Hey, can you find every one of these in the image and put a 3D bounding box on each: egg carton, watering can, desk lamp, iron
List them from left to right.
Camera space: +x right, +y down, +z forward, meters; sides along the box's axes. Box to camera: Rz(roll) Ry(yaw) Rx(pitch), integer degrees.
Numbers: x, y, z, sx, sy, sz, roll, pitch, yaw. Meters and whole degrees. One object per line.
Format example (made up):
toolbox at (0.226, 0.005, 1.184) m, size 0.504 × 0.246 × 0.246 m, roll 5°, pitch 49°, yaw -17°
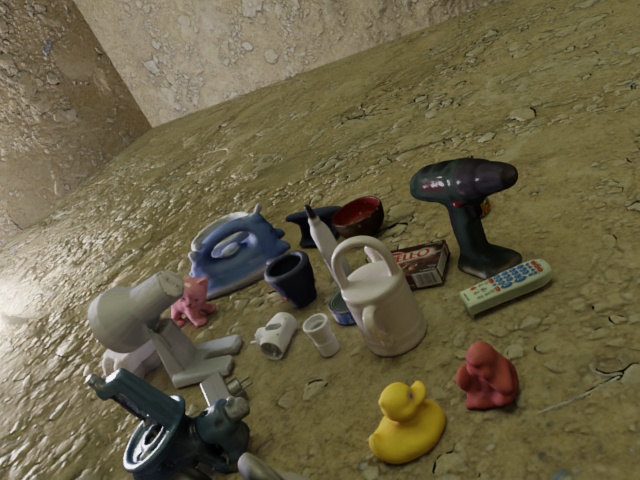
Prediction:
egg carton at (-0.363, 0.225, 1.158) m, size 0.107 × 0.069 × 0.150 m, roll 0°, pitch 37°, yaw 43°
desk lamp at (-0.282, 0.158, 1.040) m, size 0.203 × 0.214 × 0.118 m, roll -18°, pitch 28°, yaw 19°
iron at (-0.203, 0.028, 1.281) m, size 0.258 × 0.142 × 0.118 m, roll -28°, pitch 26°, yaw -2°
watering can at (0.082, 0.071, 0.877) m, size 0.101 × 0.194 × 0.172 m, roll -27°, pitch 26°, yaw 2°

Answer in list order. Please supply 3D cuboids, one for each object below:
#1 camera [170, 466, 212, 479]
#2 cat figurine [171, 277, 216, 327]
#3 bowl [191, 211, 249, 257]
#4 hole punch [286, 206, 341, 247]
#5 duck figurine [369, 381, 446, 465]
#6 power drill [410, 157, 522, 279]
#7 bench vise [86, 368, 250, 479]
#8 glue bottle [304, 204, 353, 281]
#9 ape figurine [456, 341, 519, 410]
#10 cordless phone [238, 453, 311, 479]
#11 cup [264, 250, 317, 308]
camera at (-0.184, 0.356, 0.720) m, size 0.142 × 0.101 × 0.137 m, roll -4°, pitch 35°, yaw 39°
cat figurine at (-0.281, 0.121, 1.214) m, size 0.127 × 0.118 × 0.067 m, roll -9°, pitch 32°, yaw 32°
bowl at (-0.230, 0.005, 1.424) m, size 0.167 × 0.075 × 0.167 m, roll -22°, pitch 27°, yaw 12°
hole punch at (-0.009, -0.047, 1.291) m, size 0.108 × 0.091 × 0.101 m, roll -6°, pitch 34°, yaw 37°
duck figurine at (0.100, 0.220, 0.716) m, size 0.105 × 0.086 × 0.077 m, roll -34°, pitch 27°, yaw -12°
power drill at (0.244, -0.041, 0.911) m, size 0.076 × 0.209 × 0.228 m, roll -37°, pitch 28°, yaw -19°
bench vise at (-0.211, 0.243, 0.813) m, size 0.207 × 0.220 × 0.121 m, roll -30°, pitch 27°, yaw -4°
glue bottle at (0.010, 0.004, 1.089) m, size 0.037 × 0.173 × 0.078 m, roll -31°, pitch 27°, yaw -6°
ape figurine at (0.206, 0.164, 0.711) m, size 0.076 × 0.092 × 0.077 m, roll -34°, pitch 27°, yaw -13°
cordless phone at (-0.045, 0.279, 0.633) m, size 0.094 × 0.185 × 0.147 m, roll -40°, pitch 29°, yaw -24°
cup at (-0.055, 0.080, 1.102) m, size 0.092 × 0.095 × 0.117 m, roll -40°, pitch 29°, yaw -24°
